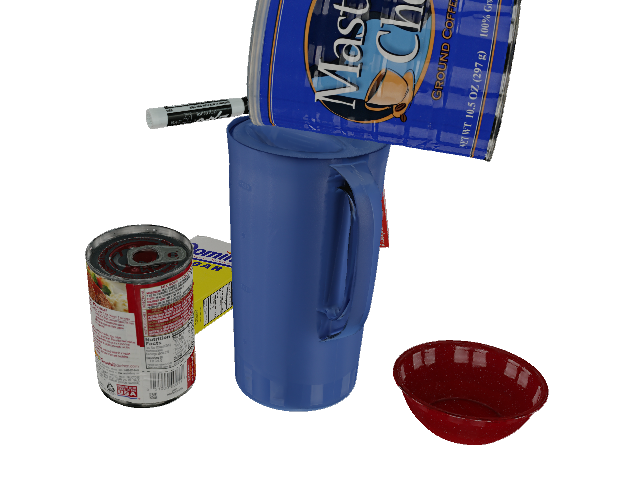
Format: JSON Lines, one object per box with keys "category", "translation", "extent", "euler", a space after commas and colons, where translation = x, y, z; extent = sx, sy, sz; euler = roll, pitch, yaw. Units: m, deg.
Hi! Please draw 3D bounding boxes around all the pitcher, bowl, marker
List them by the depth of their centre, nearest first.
{"category": "pitcher", "translation": [-0.011, 0.021, 0.891], "extent": [0.145, 0.243, 0.149], "euler": [9, 24, 14]}
{"category": "marker", "translation": [-0.104, -0.122, 1.002], "extent": [0.120, 0.020, 0.020], "euler": [-12, 5, -25]}
{"category": "bowl", "translation": [0.154, 0.166, 1.119], "extent": [0.162, 0.055, 0.162], "euler": [4, 24, -2]}

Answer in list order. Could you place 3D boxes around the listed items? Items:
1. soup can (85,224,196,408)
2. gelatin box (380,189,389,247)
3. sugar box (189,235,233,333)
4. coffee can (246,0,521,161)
{"category": "soup can", "translation": [-0.115, 0.050, 0.699], "extent": [0.068, 0.102, 0.068], "euler": [1, 31, -1]}
{"category": "gelatin box", "translation": [0.036, -0.033, 1.172], "extent": [0.073, 0.089, 0.030], "euler": [-4, 29, 6]}
{"category": "sugar box", "translation": [-0.141, 0.052, 1.097], "extent": [0.093, 0.048, 0.175], "euler": [16, 32, 26]}
{"category": "coffee can", "translation": [0.037, -0.107, 0.615], "extent": [0.140, 0.103, 0.103], "euler": [10, 1, 5]}
